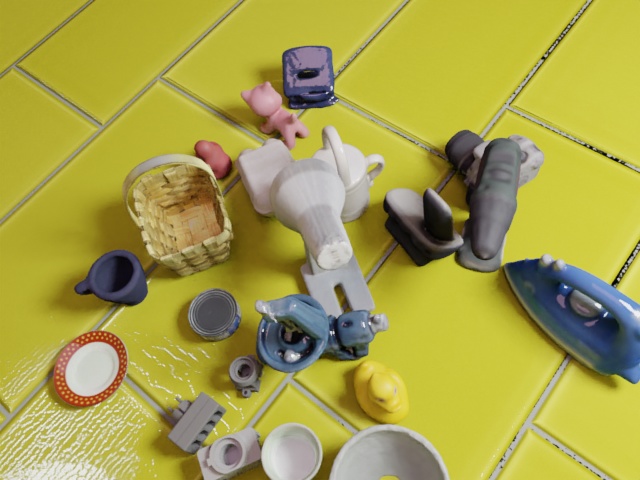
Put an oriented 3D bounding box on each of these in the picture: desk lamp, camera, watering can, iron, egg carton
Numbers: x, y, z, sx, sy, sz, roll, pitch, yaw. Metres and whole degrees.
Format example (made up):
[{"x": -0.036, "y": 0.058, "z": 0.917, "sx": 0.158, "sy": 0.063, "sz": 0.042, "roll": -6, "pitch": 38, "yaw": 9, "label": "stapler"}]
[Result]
[{"x": 0.008, "y": 0.003, "z": 0.912, "sx": 0.118, "sy": 0.214, "sz": 0.203, "roll": -21, "pitch": 62, "yaw": -3, "label": "desk lamp"}, {"x": 0.298, "y": -0.146, "z": 1.013, "sx": 0.143, "sy": 0.101, "sz": 0.136, "roll": -32, "pitch": 63, "yaw": -9, "label": "camera"}, {"x": 0.024, "y": -0.113, "z": 0.980, "sx": 0.173, "sy": 0.194, "sz": 0.100, "roll": -38, "pitch": 64, "yaw": -11, "label": "watering can"}, {"x": 0.392, "y": 0.089, "z": 0.857, "sx": 0.257, "sy": 0.142, "sz": 0.119, "roll": 38, "pitch": 74, "yaw": 23, "label": "iron"}, {"x": -0.090, "y": -0.117, "z": 1.069, "sx": 0.107, "sy": 0.069, "sz": 0.150, "roll": -25, "pitch": 63, "yaw": -5, "label": "egg carton"}]

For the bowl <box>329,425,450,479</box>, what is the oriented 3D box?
[{"x": 0.097, "y": 0.350, "z": 0.802, "sx": 0.167, "sy": 0.075, "sz": 0.167, "roll": -3, "pitch": 63, "yaw": 6, "label": "bowl"}]

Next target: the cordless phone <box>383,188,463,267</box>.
[{"x": 0.168, "y": -0.052, "z": 0.935, "sx": 0.094, "sy": 0.185, "sz": 0.147, "roll": -37, "pitch": 64, "yaw": -11, "label": "cordless phone"}]

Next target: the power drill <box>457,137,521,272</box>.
[{"x": 0.266, "y": -0.034, "z": 0.899, "sx": 0.075, "sy": 0.209, "sz": 0.230, "roll": 11, "pitch": 65, "yaw": 13, "label": "power drill"}]

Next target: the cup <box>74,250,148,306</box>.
[{"x": -0.350, "y": 0.081, "z": 0.988, "sx": 0.118, "sy": 0.095, "sz": 0.091, "roll": -21, "pitch": 62, "yaw": -3, "label": "cup"}]

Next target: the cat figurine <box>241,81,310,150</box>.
[{"x": -0.088, "y": -0.252, "z": 1.110, "sx": 0.127, "sy": 0.118, "sz": 0.067, "roll": 36, "pitch": 73, "yaw": 22, "label": "cat figurine"}]

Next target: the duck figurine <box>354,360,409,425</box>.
[{"x": 0.091, "y": 0.223, "z": 0.861, "sx": 0.077, "sy": 0.086, "sz": 0.104, "roll": -32, "pitch": 63, "yaw": -9, "label": "duck figurine"}]

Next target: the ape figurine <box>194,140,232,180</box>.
[{"x": -0.212, "y": -0.159, "z": 1.094, "sx": 0.076, "sy": 0.092, "sz": 0.078, "roll": 23, "pitch": 68, "yaw": 18, "label": "ape figurine"}]

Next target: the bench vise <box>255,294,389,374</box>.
[{"x": -0.010, "y": 0.117, "z": 0.853, "sx": 0.207, "sy": 0.220, "sz": 0.121, "roll": -24, "pitch": 62, "yaw": -5, "label": "bench vise"}]

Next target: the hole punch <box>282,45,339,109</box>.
[{"x": -0.020, "y": -0.328, "z": 1.155, "sx": 0.108, "sy": 0.091, "sz": 0.101, "roll": -4, "pitch": 63, "yaw": 6, "label": "hole punch"}]
